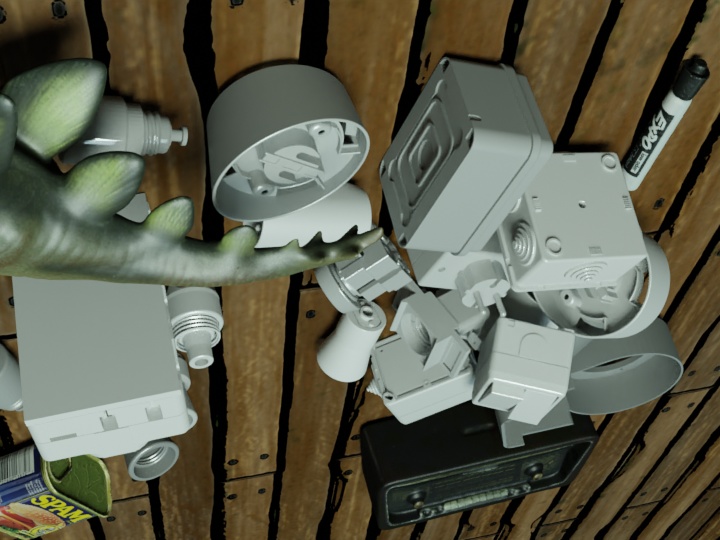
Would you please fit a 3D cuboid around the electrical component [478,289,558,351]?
[{"bbox_3d":[0.143,0.038,0.913,0.079,0.043,0.077,8,140,-33],"label":"electrical component"}]

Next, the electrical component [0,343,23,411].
[{"bbox_3d":[-0.268,0.083,0.797,0.040,0.040,0.078,-16,147,-1],"label":"electrical component"}]

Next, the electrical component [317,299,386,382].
[{"bbox_3d":[-0.005,0.055,0.875,0.044,0.044,0.065,1,138,-26],"label":"electrical component"}]

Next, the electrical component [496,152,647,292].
[{"bbox_3d":[0.145,-0.036,0.756,0.100,0.099,0.048,-3,157,-20],"label":"electrical component"}]

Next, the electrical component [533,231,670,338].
[{"bbox_3d":[0.188,0.005,0.839,0.064,0.099,0.099,12,138,-47],"label":"electrical component"}]

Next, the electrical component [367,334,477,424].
[{"bbox_3d":[0.053,0.090,0.932,0.096,0.061,0.061,-23,147,9],"label":"electrical component"}]

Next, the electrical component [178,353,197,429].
[{"bbox_3d":[-0.156,0.098,0.856,0.045,0.055,0.045,-12,147,-8],"label":"electrical component"}]

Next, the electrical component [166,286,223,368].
[{"bbox_3d":[-0.120,0.041,0.781,0.043,0.062,0.043,-12,147,-8],"label":"electrical component"}]

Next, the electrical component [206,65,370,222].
[{"bbox_3d":[-0.044,-0.073,0.645,0.099,0.064,0.099,-12,147,-8],"label":"electrical component"}]

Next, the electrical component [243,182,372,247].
[{"bbox_3d":[-0.042,-0.025,0.736,0.077,0.043,0.079,1,144,-25],"label":"electrical component"}]

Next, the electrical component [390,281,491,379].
[{"bbox_3d":[0.066,0.040,0.860,0.064,0.081,0.042,-26,154,-30],"label":"electrical component"}]

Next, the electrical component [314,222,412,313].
[{"bbox_3d":[0.000,0.000,0.791,0.055,0.048,0.066,-33,145,10],"label":"electrical component"}]

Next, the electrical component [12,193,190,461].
[{"bbox_3d":[-0.164,0.035,0.671,0.089,0.150,0.061,-11,146,-10],"label":"electrical component"}]

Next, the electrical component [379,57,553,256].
[{"bbox_3d":[0.065,-0.070,0.686,0.057,0.078,0.113,5,142,-25],"label":"electrical component"}]

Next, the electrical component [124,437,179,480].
[{"bbox_3d":[-0.183,0.135,0.889,0.044,0.065,0.044,-24,141,-21],"label":"electrical component"}]

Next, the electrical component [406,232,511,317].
[{"bbox_3d":[0.089,0.003,0.806,0.083,0.075,0.047,6,141,-31],"label":"electrical component"}]

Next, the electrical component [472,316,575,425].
[{"bbox_3d":[0.127,0.084,0.858,0.062,0.061,0.096,13,159,0],"label":"electrical component"}]

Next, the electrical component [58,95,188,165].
[{"bbox_3d":[-0.138,-0.079,0.615,0.078,0.040,0.040,0,143,-25],"label":"electrical component"}]
